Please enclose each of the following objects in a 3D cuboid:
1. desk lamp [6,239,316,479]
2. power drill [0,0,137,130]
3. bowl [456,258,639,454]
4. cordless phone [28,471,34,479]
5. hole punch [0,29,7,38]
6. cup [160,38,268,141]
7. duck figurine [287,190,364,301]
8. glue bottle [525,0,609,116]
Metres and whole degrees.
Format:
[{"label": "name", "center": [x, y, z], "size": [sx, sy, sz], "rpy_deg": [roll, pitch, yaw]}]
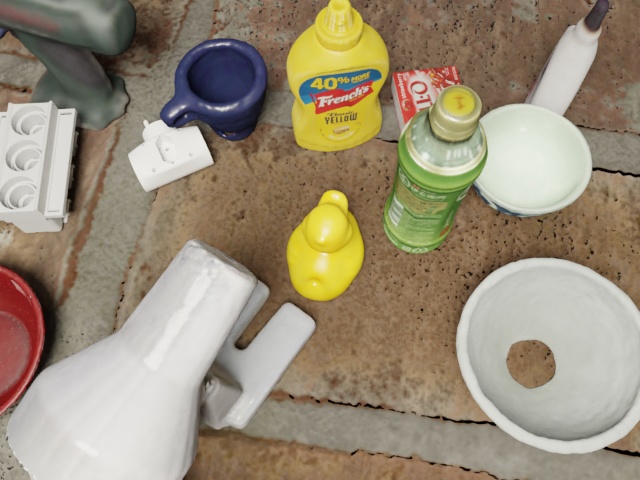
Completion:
[{"label": "desk lamp", "center": [-0.104, 0.095, 0.445], "size": [0.117, 0.213, 0.203], "rpy_deg": [33, 73, 12]}, {"label": "power drill", "center": [-0.282, -0.200, 0.562], "size": [0.229, 0.208, 0.075], "rpy_deg": [11, 70, 5]}, {"label": "bowl", "center": [0.199, 0.104, 0.514], "size": [0.167, 0.075, 0.167], "rpy_deg": [0, 69, 0]}, {"label": "cordless phone", "center": [-0.161, 0.204, 0.420], "size": [0.094, 0.185, 0.147], "rpy_deg": [-32, 72, -11]}, {"label": "hole punch", "center": [-0.416, -0.284, 0.657], "size": [0.101, 0.091, 0.109], "rpy_deg": [28, 72, 11]}, {"label": "cup", "center": [-0.106, -0.139, 0.598], "size": [0.118, 0.095, 0.091], "rpy_deg": [-39, 73, -13]}, {"label": "duck figurine", "center": [0.005, 0.002, 0.548], "size": [0.077, 0.086, 0.104], "rpy_deg": [13, 70, 6]}, {"label": "glue bottle", "center": [0.244, -0.173, 0.567], "size": [0.037, 0.173, 0.078], "rpy_deg": [19, 70, 8]}]
